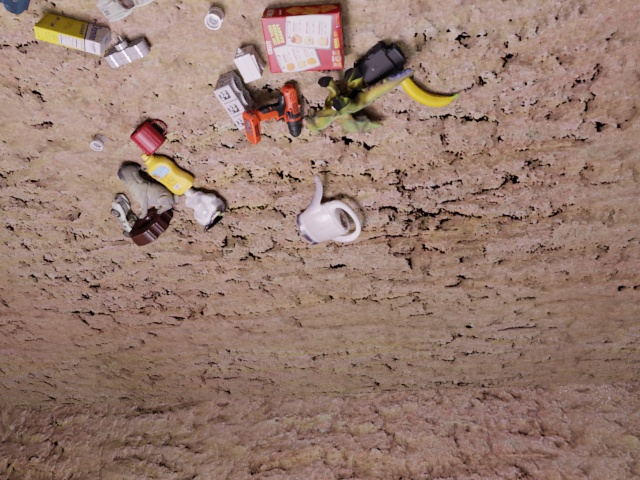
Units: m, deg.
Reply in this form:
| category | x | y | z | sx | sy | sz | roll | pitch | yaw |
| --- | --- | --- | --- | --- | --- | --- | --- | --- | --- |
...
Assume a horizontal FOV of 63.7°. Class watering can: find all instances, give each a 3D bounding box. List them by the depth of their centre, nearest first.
| category | x | y | z | sx | sy | sz | roll | pitch | yaw |
| --- | --- | --- | --- | --- | --- | --- | --- | --- | --- |
| watering can | 0.006 | -0.095 | 1.879 | 0.222 | 0.106 | 0.342 | -22 | 131 | 25 |

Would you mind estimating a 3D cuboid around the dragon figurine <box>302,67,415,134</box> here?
| category | x | y | z | sx | sy | sz | roll | pitch | yaw |
| --- | --- | --- | --- | --- | --- | --- | --- | --- | --- |
| dragon figurine | 0.114 | -0.397 | 1.549 | 0.409 | 0.124 | 0.240 | -6 | 164 | 24 |

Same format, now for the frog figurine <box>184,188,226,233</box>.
| category | x | y | z | sx | sy | sz | roll | pitch | yaw |
| --- | --- | --- | --- | --- | --- | --- | --- | --- | --- |
| frog figurine | -0.431 | -0.128 | 1.902 | 0.160 | 0.124 | 0.134 | 47 | 140 | 8 |
